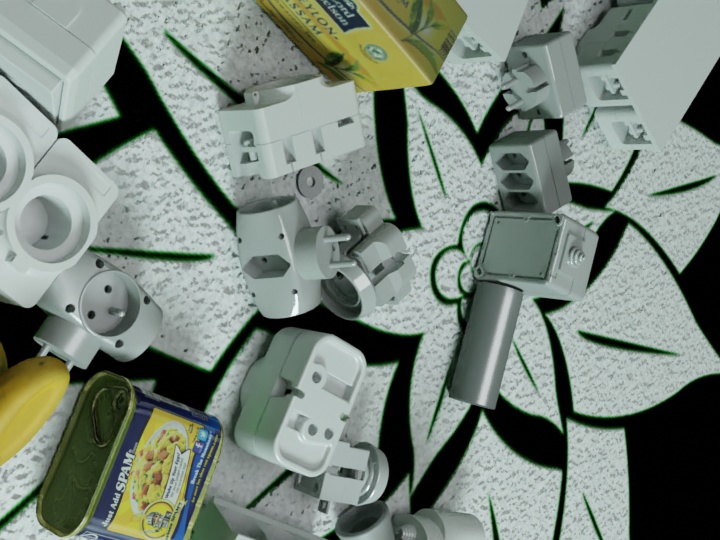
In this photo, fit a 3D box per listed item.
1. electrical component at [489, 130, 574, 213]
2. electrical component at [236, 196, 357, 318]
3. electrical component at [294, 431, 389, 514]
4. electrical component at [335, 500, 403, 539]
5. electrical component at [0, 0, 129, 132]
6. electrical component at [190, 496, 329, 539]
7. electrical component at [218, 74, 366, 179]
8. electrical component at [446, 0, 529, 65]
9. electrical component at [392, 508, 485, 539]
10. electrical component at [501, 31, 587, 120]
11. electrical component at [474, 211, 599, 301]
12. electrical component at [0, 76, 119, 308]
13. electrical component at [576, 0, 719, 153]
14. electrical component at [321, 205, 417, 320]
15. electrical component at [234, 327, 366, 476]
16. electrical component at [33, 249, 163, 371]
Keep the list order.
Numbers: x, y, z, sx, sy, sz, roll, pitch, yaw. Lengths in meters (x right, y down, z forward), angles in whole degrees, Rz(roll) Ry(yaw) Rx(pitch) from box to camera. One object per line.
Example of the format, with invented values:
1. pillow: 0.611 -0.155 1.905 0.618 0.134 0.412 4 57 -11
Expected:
1. electrical component: 0.160 -0.091 0.933 0.077 0.047 0.065 -30 112 -35
2. electrical component: -0.040 -0.011 0.746 0.043 0.079 0.077 -42 124 -60
3. electrical component: -0.012 0.150 0.808 0.055 0.048 0.066 18 82 -33
4. electrical component: 0.011 0.213 0.832 0.045 0.045 0.055 -37 113 -33
5. electrical component: -0.178 -0.122 0.607 0.062 0.096 0.061 36 68 -7
6. electrical component: -0.067 0.212 0.752 0.121 0.079 0.063 32 95 -39
7. electrical component: -0.047 -0.103 0.747 0.089 0.050 0.055 -24 111 -37
8. electrical component: 0.059 -0.234 0.820 0.150 0.062 0.089 32 73 -39
9. electrical component: 0.060 0.217 0.879 0.081 0.043 0.043 17 83 -41
10. electrical component: 0.147 -0.159 0.915 0.077 0.047 0.065 -32 114 -35
11. electrical component: 0.156 -0.010 0.905 0.061 0.096 0.061 23 79 -41
12. electrical component: -0.219 -0.059 0.593 0.150 0.062 0.089 48 64 -34
13. electrical component: 0.279 -0.214 1.018 0.186 0.060 0.105 -54 125 -24
14. electrical component: 0.000 0.000 0.795 0.057 0.058 0.078 -42 120 -33
15. electrical component: -0.045 0.091 0.763 0.054 0.059 0.095 34 72 -38
16. electrical component: -0.172 0.034 0.655 0.077 0.044 0.079 43 67 -36
